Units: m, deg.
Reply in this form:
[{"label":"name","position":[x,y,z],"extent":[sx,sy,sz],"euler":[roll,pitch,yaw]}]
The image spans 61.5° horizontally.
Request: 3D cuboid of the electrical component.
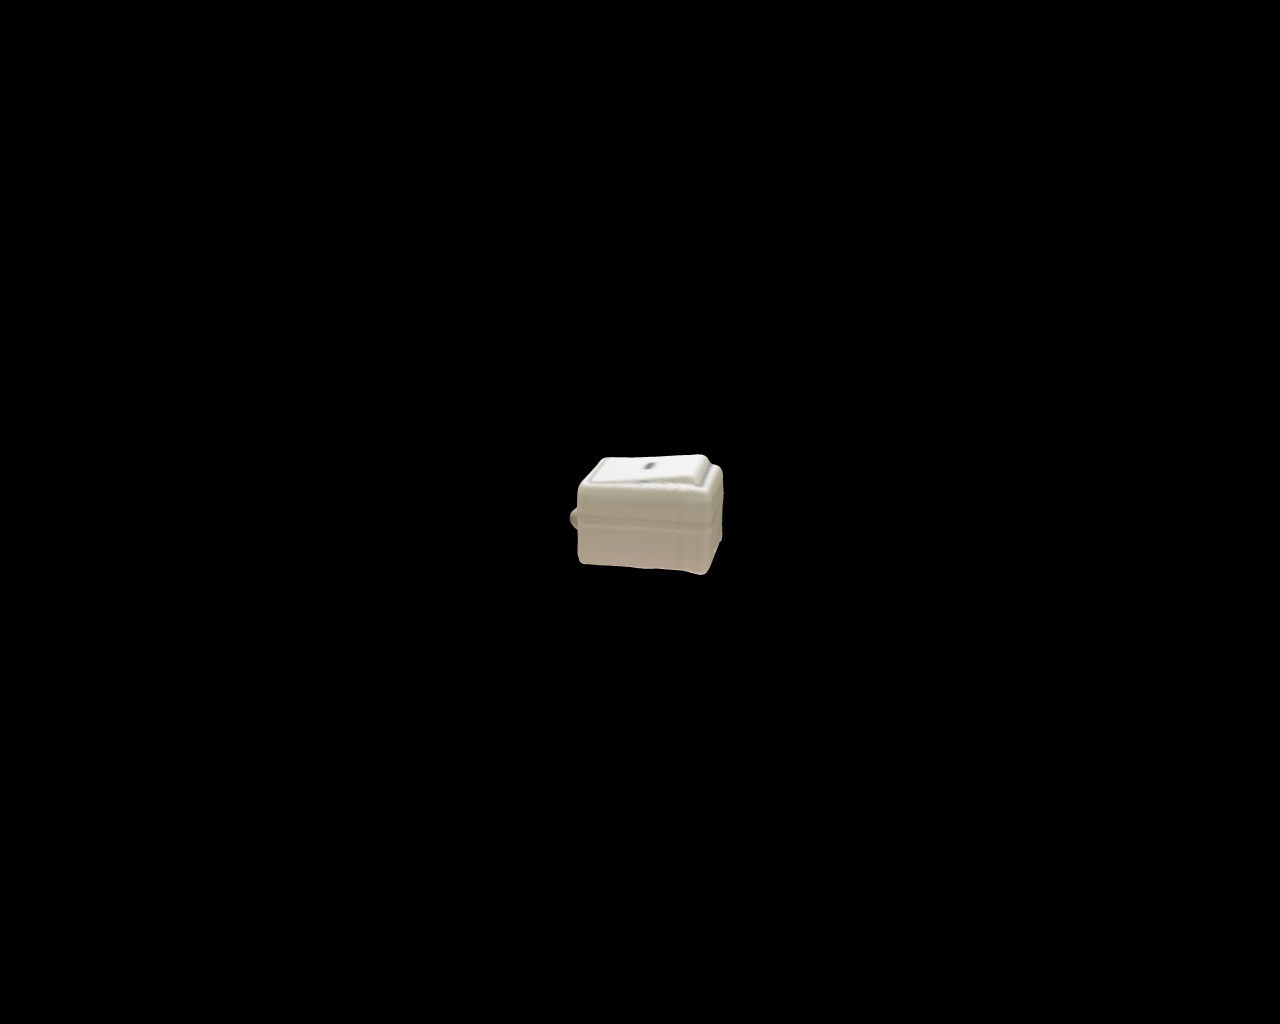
[{"label":"electrical component","position":[0.001,-0.003,0.650],"extent":[0.096,0.061,0.062],"euler":[4,20,12]}]
